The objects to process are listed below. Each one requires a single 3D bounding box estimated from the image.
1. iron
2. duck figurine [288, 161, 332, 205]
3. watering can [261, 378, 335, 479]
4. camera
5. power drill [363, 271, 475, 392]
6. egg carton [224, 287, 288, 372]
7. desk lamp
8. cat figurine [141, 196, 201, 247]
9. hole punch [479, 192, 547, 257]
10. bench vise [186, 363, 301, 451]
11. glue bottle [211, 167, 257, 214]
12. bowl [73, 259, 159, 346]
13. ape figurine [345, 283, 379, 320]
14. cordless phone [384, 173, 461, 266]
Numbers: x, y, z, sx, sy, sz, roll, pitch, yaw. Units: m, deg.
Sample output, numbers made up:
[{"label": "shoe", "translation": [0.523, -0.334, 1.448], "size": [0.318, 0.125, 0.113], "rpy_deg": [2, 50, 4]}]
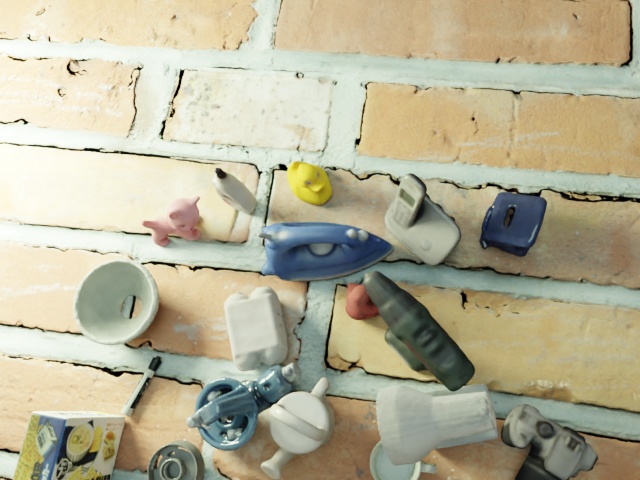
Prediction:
[{"label": "iron", "translation": [0.010, 0.004, 1.071], "size": [0.258, 0.141, 0.118], "rpy_deg": [-4, 73, 5]}, {"label": "duck figurine", "translation": [-0.024, -0.125, 1.141], "size": [0.077, 0.086, 0.104], "rpy_deg": [-44, 74, -7]}, {"label": "watering can", "translation": [-0.034, 0.313, 0.956], "size": [0.100, 0.194, 0.173], "rpy_deg": [7, 74, 8]}, {"label": "camera", "translation": [0.365, 0.366, 0.948], "size": [0.143, 0.101, 0.137], "rpy_deg": [32, 79, 14]}, {"label": "power drill", "translation": [0.159, 0.159, 0.974], "size": [0.076, 0.208, 0.229], "rpy_deg": [-43, 74, -7]}, {"label": "egg carton", "translation": [-0.119, 0.166, 1.074], "size": [0.107, 0.069, 0.150], "rpy_deg": [-15, 73, 2]}, {"label": "desk lamp", "translation": [0.195, 0.288, 0.929], "size": [0.203, 0.214, 0.118], "rpy_deg": [-11, 73, 3]}, {"label": "cat figurine", "translation": [-0.287, -0.041, 1.128], "size": [0.127, 0.118, 0.067], "rpy_deg": [-13, 72, 2]}, {"label": "hole punch", "translation": [0.359, -0.033, 1.071], "size": [0.101, 0.091, 0.109], "rpy_deg": [20, 77, 11]}, {"label": "bench vise", "translation": [-0.139, 0.265, 0.968], "size": [0.121, 0.220, 0.207], "rpy_deg": [38, 81, 15]}, {"label": "glue bottle", "translation": [-0.175, -0.103, 1.105], "size": [0.078, 0.173, 0.037], "rpy_deg": [25, 78, 13]}, {"label": "bowl", "translation": [-0.383, 0.125, 1.111], "size": [0.167, 0.075, 0.167], "rpy_deg": [-2, 73, 6]}, {"label": "ape figurine", "translation": [0.078, 0.109, 1.058], "size": [0.076, 0.092, 0.077], "rpy_deg": [-36, 73, -5]}, {"label": "cordless phone", "translation": [0.190, -0.041, 1.042], "size": [0.147, 0.185, 0.094], "rpy_deg": [41, 82, 16]}]
